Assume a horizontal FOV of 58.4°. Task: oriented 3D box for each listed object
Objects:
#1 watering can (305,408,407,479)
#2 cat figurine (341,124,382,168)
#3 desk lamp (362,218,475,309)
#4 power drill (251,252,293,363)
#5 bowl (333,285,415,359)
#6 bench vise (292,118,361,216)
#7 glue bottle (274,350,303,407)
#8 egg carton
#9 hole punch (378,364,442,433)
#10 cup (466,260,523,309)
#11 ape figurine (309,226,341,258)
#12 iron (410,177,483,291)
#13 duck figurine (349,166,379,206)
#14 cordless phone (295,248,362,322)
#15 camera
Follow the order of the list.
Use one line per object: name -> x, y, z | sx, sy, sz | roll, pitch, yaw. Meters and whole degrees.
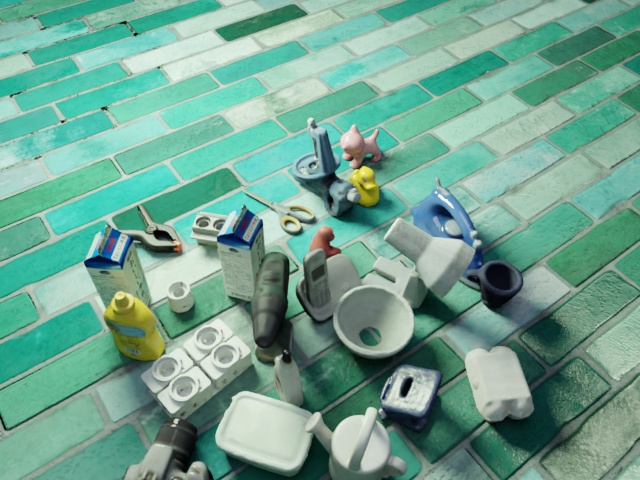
watering can -> 0.060, 0.347, 0.961 | 0.173, 0.194, 0.101 | 3, 51, 0
cat figurine -> 0.103, -0.253, 1.503 | 0.128, 0.118, 0.067 | -23, 55, -20
desk lamp -> 0.200, 0.056, 1.193 | 0.202, 0.214, 0.118 | 25, 54, 17
power drill -> -0.092, 0.148, 1.107 | 0.075, 0.208, 0.229 | 2, 51, -1
bowl -> 0.108, 0.180, 1.177 | 0.167, 0.075, 0.167 | 1, 51, -1
bench vise -> 0.024, -0.180, 1.373 | 0.207, 0.220, 0.122 | 24, 54, 17
glue bottle -> -0.060, 0.246, 1.052 | 0.037, 0.173, 0.078 | -22, 55, -19
egg carton -> 0.344, 0.278, 1.111 | 0.107, 0.069, 0.150 | -5, 51, -6
hole punch -> 0.168, 0.292, 1.078 | 0.101, 0.091, 0.109 | 21, 53, 14
cup -> 0.368, 0.103, 1.239 | 0.117, 0.095, 0.092 | 10, 51, 6
ape figurine -> 0.012, 0.005, 1.304 | 0.076, 0.092, 0.077 | -12, 52, -12
iron -> 0.313, -0.020, 1.307 | 0.119, 0.141, 0.257 | -19, 54, -17
duck figurine -> 0.112, -0.147, 1.437 | 0.078, 0.086, 0.104 | -17, 54, -16
cordless phone -> 0.020, 0.070, 1.191 | 0.148, 0.185, 0.094 | -36, 60, -27
camera -> -0.247, 0.380, 0.980 | 0.143, 0.101, 0.137 | 11, 51, 7
